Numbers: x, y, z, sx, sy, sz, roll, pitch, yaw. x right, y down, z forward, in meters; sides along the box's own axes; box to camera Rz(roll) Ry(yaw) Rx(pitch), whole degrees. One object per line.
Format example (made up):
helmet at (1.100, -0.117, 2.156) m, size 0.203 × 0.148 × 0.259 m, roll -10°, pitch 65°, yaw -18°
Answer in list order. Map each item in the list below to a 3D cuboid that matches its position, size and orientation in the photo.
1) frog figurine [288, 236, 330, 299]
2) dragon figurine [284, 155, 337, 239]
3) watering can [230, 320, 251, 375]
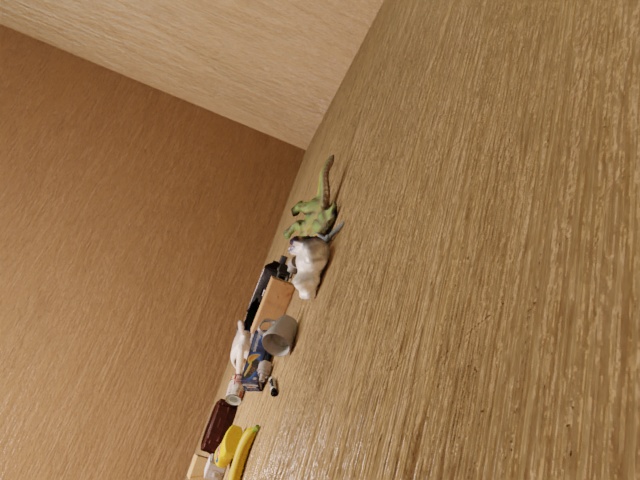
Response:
frog figurine at (-0.022, 0.074, 1.391) m, size 0.135 × 0.123 × 0.162 m, roll -45°, pitch 60°, yaw 52°
dragon figurine at (0.005, -0.082, 1.635) m, size 0.244 × 0.121 × 0.411 m, roll 19°, pitch 89°, yaw 65°
watering can at (-0.318, 0.428, 2.167) m, size 0.229 × 0.104 × 0.341 m, roll -87°, pitch 4°, yaw -64°
